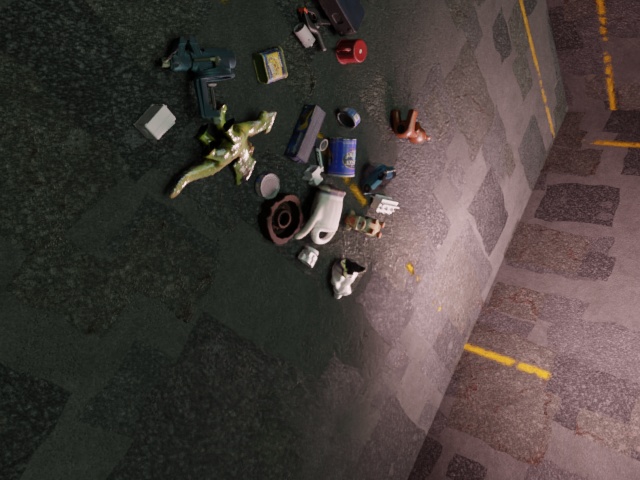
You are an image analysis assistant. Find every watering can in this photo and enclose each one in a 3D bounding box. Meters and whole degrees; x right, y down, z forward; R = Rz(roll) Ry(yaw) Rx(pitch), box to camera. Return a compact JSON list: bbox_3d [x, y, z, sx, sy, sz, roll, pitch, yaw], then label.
[{"bbox_3d":[0.006,-0.094,1.865,0.348,0.104,0.224,1,101,-69],"label":"watering can"}]

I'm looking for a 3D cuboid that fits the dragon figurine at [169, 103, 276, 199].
[{"bbox_3d":[-0.271,-0.247,1.553,0.413,0.123,0.239,-56,144,-10],"label":"dragon figurine"}]

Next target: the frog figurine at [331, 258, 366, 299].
[{"bbox_3d":[0.094,0.154,2.083,0.139,0.123,0.156,-37,163,-47],"label":"frog figurine"}]
